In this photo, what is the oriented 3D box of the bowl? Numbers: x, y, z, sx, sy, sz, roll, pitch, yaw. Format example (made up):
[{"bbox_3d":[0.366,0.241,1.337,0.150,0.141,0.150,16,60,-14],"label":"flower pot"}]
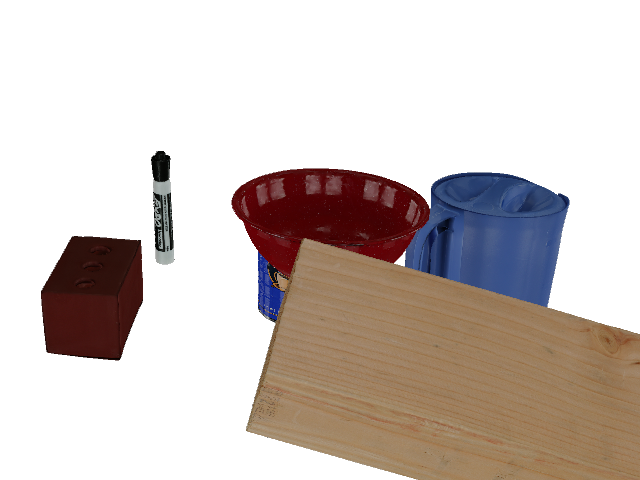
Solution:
[{"bbox_3d":[0.007,-0.007,0.875,0.162,0.055,0.162,2,24,-1],"label":"bowl"}]

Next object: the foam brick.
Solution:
[{"bbox_3d":[-0.156,0.039,0.740,0.053,0.051,0.078,4,29,1],"label":"foam brick"}]

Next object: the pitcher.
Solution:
[{"bbox_3d":[0.158,0.062,1.069,0.149,0.243,0.145,6,21,7],"label":"pitcher"}]

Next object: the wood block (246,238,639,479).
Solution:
[{"bbox_3d":[0.071,0.083,0.613,0.206,0.090,0.090,16,-32,-2],"label":"wood block"}]

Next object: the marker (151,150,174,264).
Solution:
[{"bbox_3d":[-0.158,-0.033,1.067,0.020,0.121,0.020,1,28,-1],"label":"marker"}]

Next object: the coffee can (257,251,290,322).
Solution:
[{"bbox_3d":[-0.031,0.025,1.390,0.103,0.140,0.103,1,26,-1],"label":"coffee can"}]
